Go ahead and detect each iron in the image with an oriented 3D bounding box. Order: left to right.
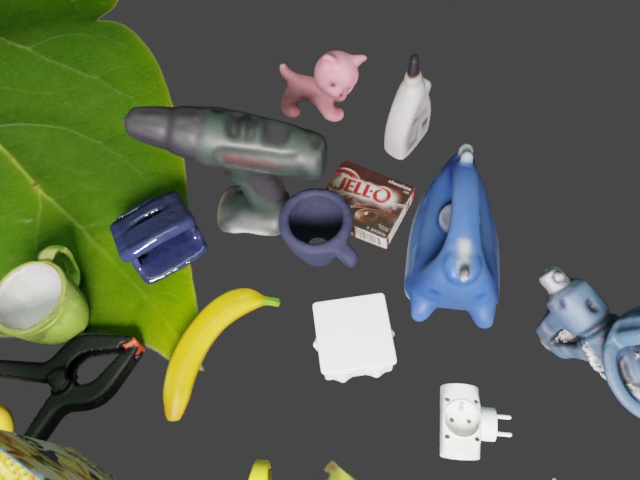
[{"bbox_3d":[0.171,-0.030,0.707,0.118,0.141,0.258,5,64,6],"label":"iron"}]

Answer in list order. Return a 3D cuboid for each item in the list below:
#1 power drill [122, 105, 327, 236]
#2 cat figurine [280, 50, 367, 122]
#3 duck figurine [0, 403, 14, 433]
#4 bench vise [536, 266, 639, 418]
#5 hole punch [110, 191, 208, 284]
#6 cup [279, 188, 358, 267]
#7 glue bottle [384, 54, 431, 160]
[{"bbox_3d":[-0.103,-0.086,0.715,0.229,0.208,0.075,3,64,5],"label":"power drill"},{"bbox_3d":[0.002,-0.235,0.833,0.127,0.118,0.067,5,64,7],"label":"cat figurine"},{"bbox_3d":[-0.408,0.227,0.647,0.077,0.086,0.105,30,69,17],"label":"duck figurine"},{"bbox_3d":[0.317,0.104,0.587,0.207,0.220,0.121,27,68,16],"label":"bench vise"},{"bbox_3d":[-0.218,-0.012,0.751,0.109,0.091,0.101,-31,66,-11],"label":"hole punch"},{"bbox_3d":[0.007,0.003,0.727,0.092,0.095,0.117,-39,67,-15],"label":"cup"},{"bbox_3d":[0.122,-0.184,0.769,0.037,0.173,0.078,35,71,19],"label":"glue bottle"}]
